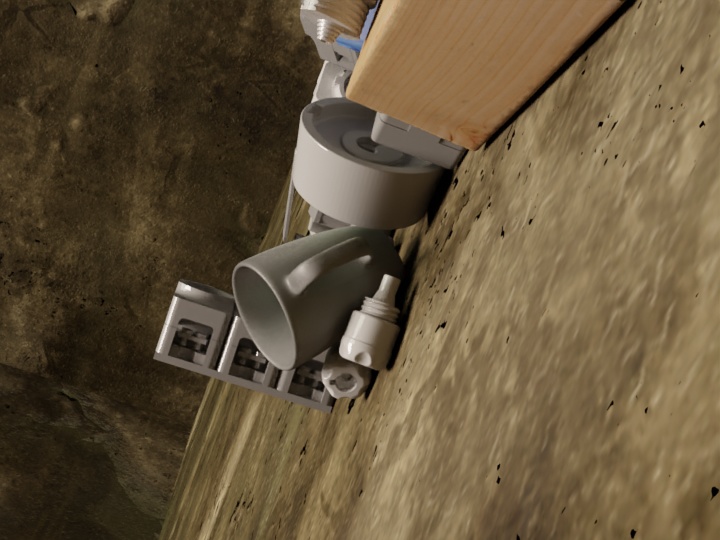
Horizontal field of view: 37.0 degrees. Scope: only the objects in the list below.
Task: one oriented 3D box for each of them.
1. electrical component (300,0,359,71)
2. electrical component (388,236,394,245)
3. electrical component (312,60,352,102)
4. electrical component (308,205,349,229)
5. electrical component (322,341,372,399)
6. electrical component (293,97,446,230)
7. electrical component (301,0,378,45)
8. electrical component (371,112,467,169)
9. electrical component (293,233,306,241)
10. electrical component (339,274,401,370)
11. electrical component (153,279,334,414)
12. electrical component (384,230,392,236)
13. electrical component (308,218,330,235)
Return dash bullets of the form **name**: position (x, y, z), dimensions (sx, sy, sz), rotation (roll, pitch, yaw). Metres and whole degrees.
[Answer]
- **electrical component**: position (0.014, -0.275, 1.035), dimensions (0.150, 0.062, 0.089), rotation (-51, -30, -20)
- **electrical component**: position (0.000, 0.000, 0.835), dimensions (0.043, 0.043, 0.062), rotation (147, 141, -77)
- **electrical component**: position (0.009, -0.205, 1.100), dimensions (0.061, 0.089, 0.150), rotation (123, 164, -60)
- **electrical component**: position (0.015, -0.125, 0.969), dimensions (0.105, 0.060, 0.186), rotation (-123, 53, -80)
- **electrical component**: position (-0.008, 0.065, 0.765), dimensions (0.061, 0.035, 0.035), rotation (-82, 14, -65)
- **electrical component**: position (0.004, -0.070, 0.758), dimensions (0.108, 0.108, 0.060), rotation (-83, 9, -58)
- **electrical component**: position (-0.007, -0.173, 0.639), dimensions (0.043, 0.043, 0.081), rotation (180, 110, -82)
- **electrical component**: position (0.050, -0.123, 0.722), dimensions (0.061, 0.062, 0.096), rotation (119, 167, -52)
- **electrical component**: position (-0.037, -0.021, 1.069), dimensions (0.035, 0.061, 0.035), rotation (-161, 90, -82)
- **electrical component**: position (0.011, 0.033, 0.709), dimensions (0.035, 0.035, 0.061), rotation (172, 119, -81)
- **electrical component**: position (-0.089, 0.061, 0.905), dimensions (0.089, 0.150, 0.061), rotation (-143, 71, -82)
- **electrical component**: position (0.008, -0.029, 0.885), dimensions (0.035, 0.035, 0.061), rotation (-177, 104, -82)
- **electrical component**: position (-0.030, -0.052, 1.154), dimensions (0.065, 0.047, 0.076), rotation (-82, 13, -55)
